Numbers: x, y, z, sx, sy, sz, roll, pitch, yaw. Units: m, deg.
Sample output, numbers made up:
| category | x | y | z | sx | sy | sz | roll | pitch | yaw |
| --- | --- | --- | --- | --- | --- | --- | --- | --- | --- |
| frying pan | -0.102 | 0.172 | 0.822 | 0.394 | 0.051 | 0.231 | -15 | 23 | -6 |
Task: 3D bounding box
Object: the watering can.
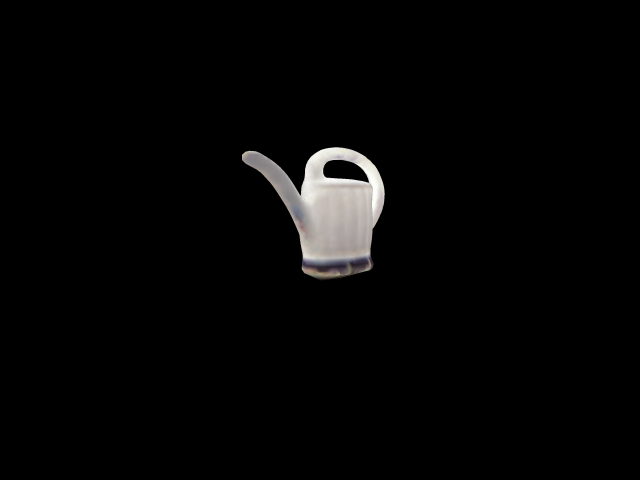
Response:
| category | x | y | z | sx | sy | sz | roll | pitch | yaw |
| --- | --- | --- | --- | --- | --- | --- | --- | --- | --- |
| watering can | 0.003 | -0.043 | 0.850 | 0.104 | 0.224 | 0.349 | 2 | 5 | 40 |
